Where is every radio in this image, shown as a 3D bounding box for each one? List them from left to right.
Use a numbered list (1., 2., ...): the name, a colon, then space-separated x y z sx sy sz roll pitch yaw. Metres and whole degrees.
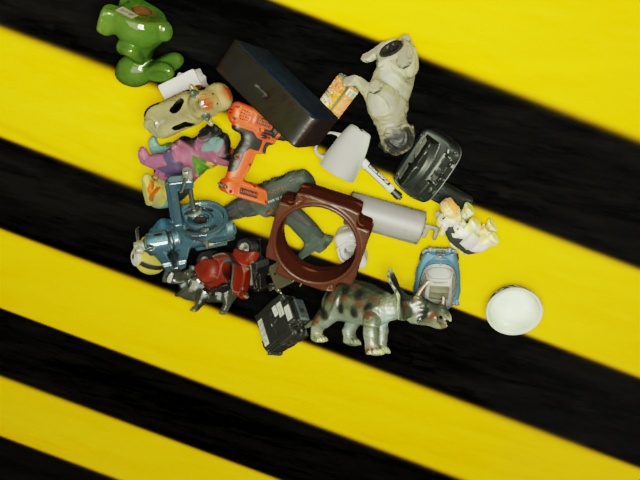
1. radio: -0.078 -0.280 1.040 0.230 0.131 0.073 47 115 10

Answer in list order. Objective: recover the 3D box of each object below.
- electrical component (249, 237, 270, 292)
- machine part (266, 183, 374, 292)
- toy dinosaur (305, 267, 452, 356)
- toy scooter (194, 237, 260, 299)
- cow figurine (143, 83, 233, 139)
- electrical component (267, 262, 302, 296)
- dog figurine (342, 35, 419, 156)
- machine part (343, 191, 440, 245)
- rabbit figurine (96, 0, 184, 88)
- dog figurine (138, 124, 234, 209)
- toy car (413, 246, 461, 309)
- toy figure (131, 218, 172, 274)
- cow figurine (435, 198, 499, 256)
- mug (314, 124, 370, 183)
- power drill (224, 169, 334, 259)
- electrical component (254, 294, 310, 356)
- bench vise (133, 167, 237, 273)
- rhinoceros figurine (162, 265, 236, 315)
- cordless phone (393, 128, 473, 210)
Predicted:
1. electrical component: -0.158 0.057 1.265 0.075 0.048 0.119 12 110 34
2. machine part: -0.002 -0.003 1.126 0.202 0.087 0.200 18 115 2
3. toy dinosaur: 0.085 0.152 1.219 0.405 0.131 0.192 4 82 42
4. toy scooter: -0.209 0.079 1.219 0.184 0.075 0.135 -19 70 28
5. cow figurine: -0.261 -0.257 1.057 0.195 0.127 0.085 -17 113 18
6. electrical component: -0.087 0.089 1.289 0.102 0.045 0.078 -33 77 18
7. dog figurine: 0.157 -0.283 1.069 0.172 0.121 0.190 -43 133 0
8. machine part: 0.141 -0.049 1.171 0.243 0.079 0.079 16 116 3
9. rabbit figurine: -0.361 -0.386 1.097 0.159 0.121 0.170 20 134 -8
10. dog figurine: -0.275 -0.157 1.173 0.219 0.108 0.191 1 114 5
11. toy car: 0.267 0.100 1.205 0.109 0.103 0.161 4 117 6
12. toy figure: -0.377 0.011 1.278 0.089 0.082 0.180 44 110 -12
13. cow figurine: 0.296 -0.027 1.143 0.167 0.068 0.098 29 132 -28
14. mug: 0.050 -0.191 1.125 0.109 0.081 0.107 32 104 -1
15. power drill: -0.083 -0.042 1.215 0.232 0.086 0.207 -31 99 21
16. electrical component: -0.087 0.199 1.292 0.134 0.115 0.058 -39 147 29
17. bench vise: -0.291 -0.047 1.135 0.224 0.129 0.240 -4 133 -9
18. rhinoceros figurine: -0.292 0.115 1.314 0.190 0.073 0.112 12 117 3
19. cordless phone: 0.263 -0.133 1.124 0.184 0.089 0.146 25 116 -15
